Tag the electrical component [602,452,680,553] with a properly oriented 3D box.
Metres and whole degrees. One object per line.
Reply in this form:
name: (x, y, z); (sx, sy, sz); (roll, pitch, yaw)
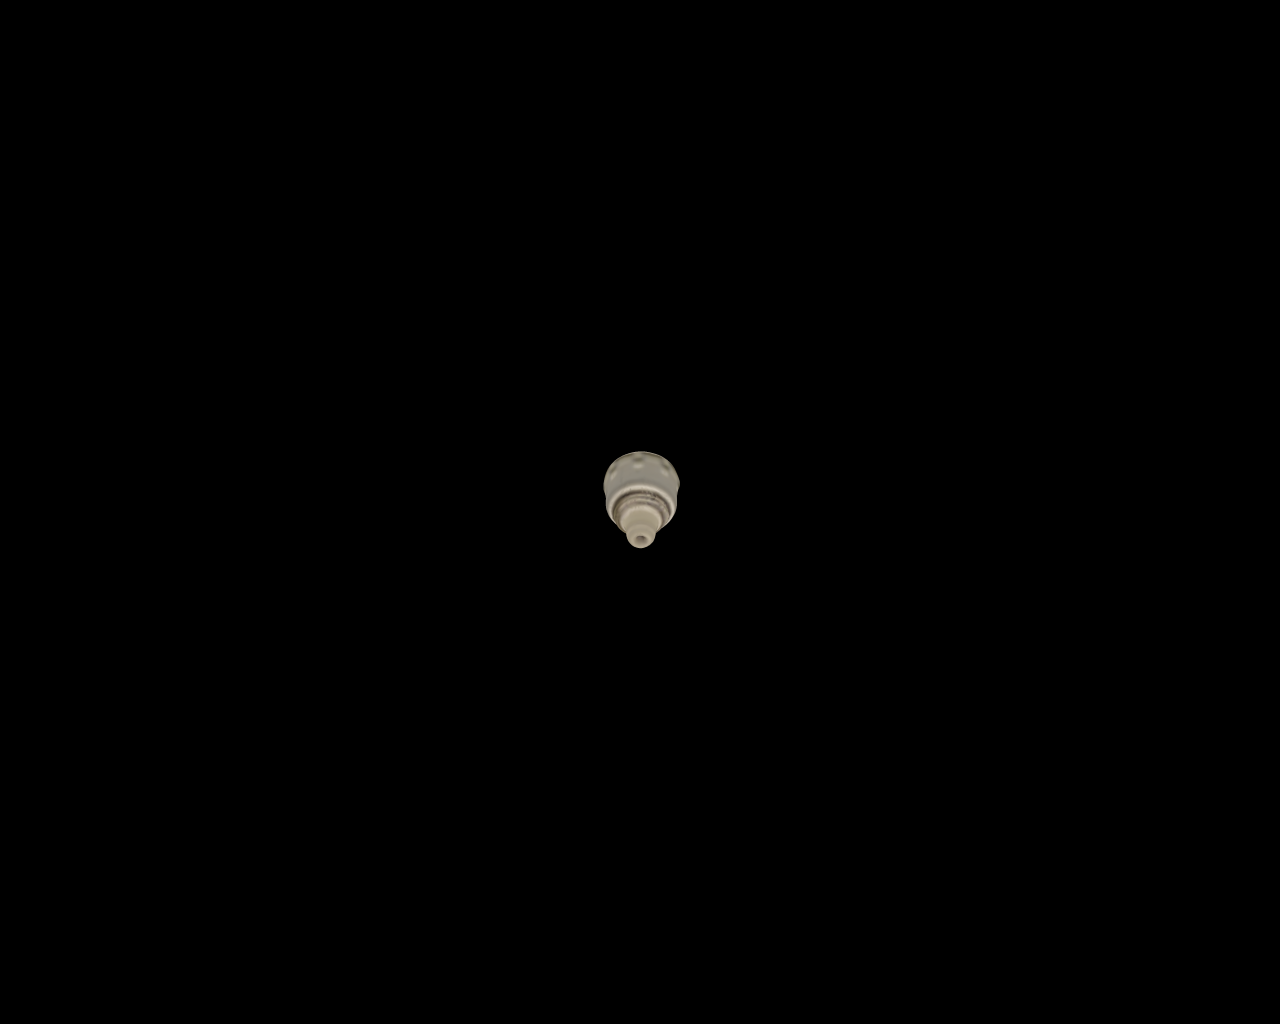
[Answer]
electrical component: (0.001, -0.003, 0.650); (0.048, 0.048, 0.062); (0, 41, 0)
